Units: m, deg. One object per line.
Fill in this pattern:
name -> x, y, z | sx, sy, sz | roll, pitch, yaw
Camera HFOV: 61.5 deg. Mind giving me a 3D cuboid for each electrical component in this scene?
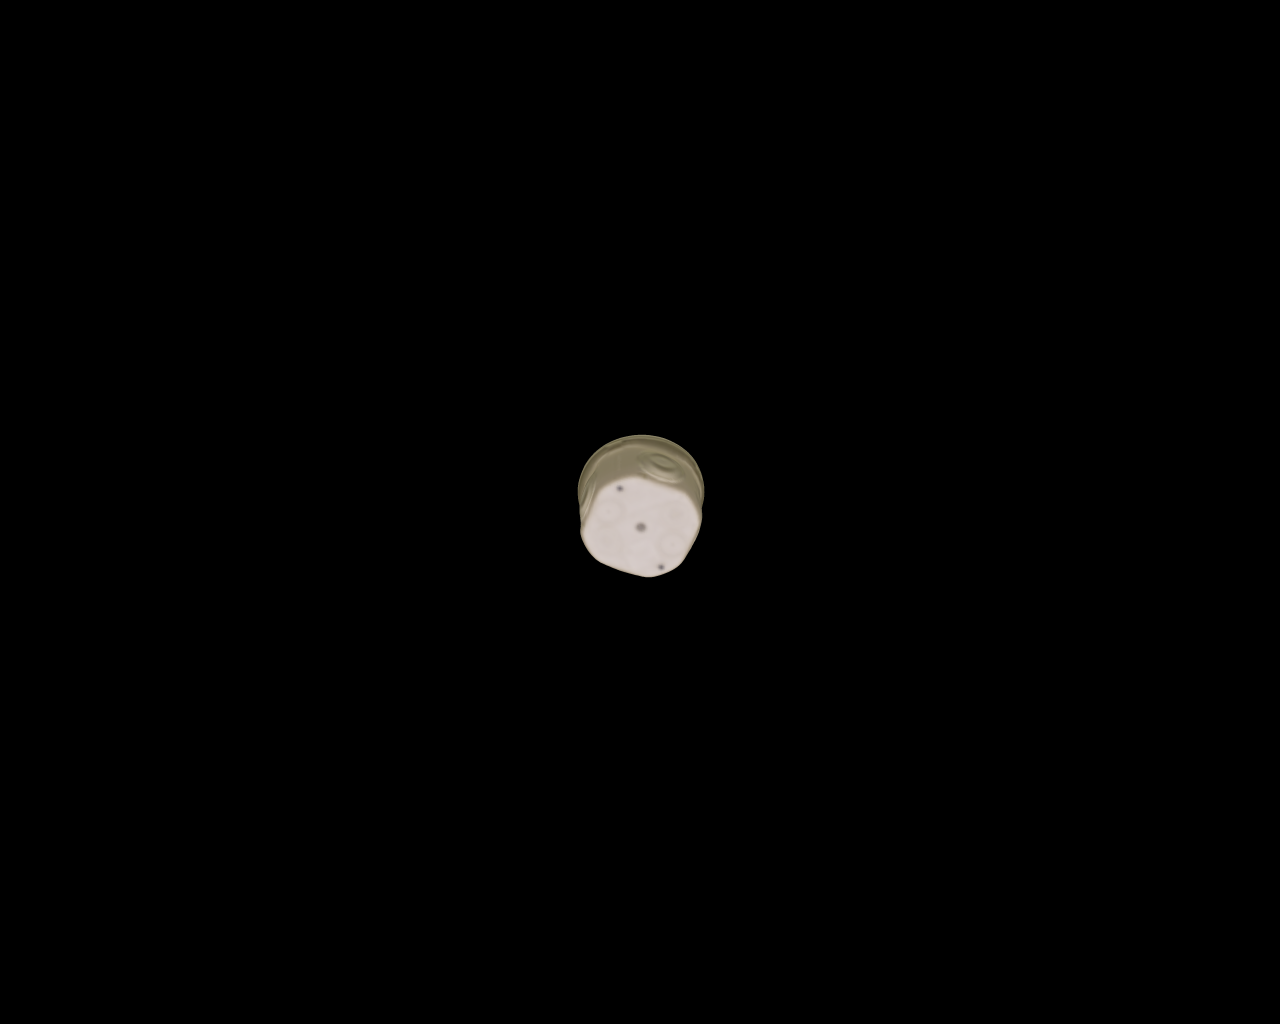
electrical component -> 0.001, -0.003, 0.650 | 0.080, 0.080, 0.051 | 0, 30, 0
